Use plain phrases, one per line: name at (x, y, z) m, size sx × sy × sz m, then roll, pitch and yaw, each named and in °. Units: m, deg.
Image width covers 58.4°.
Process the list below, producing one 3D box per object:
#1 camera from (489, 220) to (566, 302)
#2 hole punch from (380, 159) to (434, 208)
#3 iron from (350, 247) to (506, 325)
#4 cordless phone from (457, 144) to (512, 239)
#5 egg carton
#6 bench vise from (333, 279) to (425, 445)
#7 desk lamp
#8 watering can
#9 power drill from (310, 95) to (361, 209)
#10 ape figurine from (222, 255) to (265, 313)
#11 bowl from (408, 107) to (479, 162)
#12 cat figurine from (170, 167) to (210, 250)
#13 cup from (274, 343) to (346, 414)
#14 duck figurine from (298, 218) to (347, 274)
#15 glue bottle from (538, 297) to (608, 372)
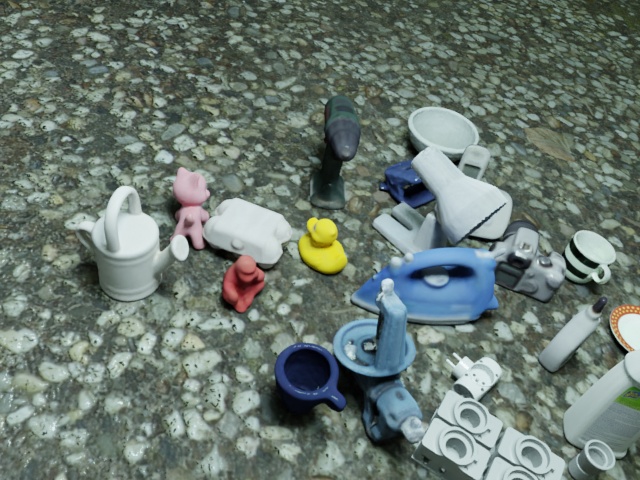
camera at (0.398, 0.023, 1.096) m, size 0.143 × 0.101 × 0.137 m, roll 23°, pitch 47°, yaw 9°
hole punch at (0.194, -0.133, 1.202) m, size 0.109 × 0.091 × 0.101 m, roll -24°, pitch 57°, yaw -30°
iron at (0.190, 0.062, 0.984) m, size 0.259 × 0.141 × 0.118 m, roll -1°, pitch 48°, yaw -13°
cordless phone at (0.319, -0.096, 1.130) m, size 0.147 × 0.185 × 0.094 m, roll 12°, pitch 46°, yaw -1°
egg carton at (-0.130, -0.012, 1.029) m, size 0.150 × 0.069 × 0.107 m, roll 20°, pitch 47°, yaw 6°
bench vise at (0.105, 0.168, 0.811) m, size 0.122 × 0.220 × 0.207 m, roll -26°, pitch 58°, yaw -32°
desk lamp at (0.215, -0.055, 1.048) m, size 0.118 × 0.213 × 0.202 m, roll -31°, pitch 60°, yaw -34°
watering can at (-0.294, 0.000, 0.894) m, size 0.173 × 0.194 × 0.100 m, roll -1°, pitch 48°, yaw -13°
power drill at (0.032, -0.165, 1.112) m, size 0.075 × 0.208 × 0.229 m, roll 6°, pitch 47°, yaw -7°
ape figurine at (-0.126, 0.062, 0.945) m, size 0.078 × 0.092 × 0.076 m, roll -14°, pitch 52°, yaw -24°
bowl at (0.275, -0.231, 1.322) m, size 0.167 × 0.075 × 0.167 m, roll 7°, pitch 47°, yaw -7°
cat figurine at (-0.231, -0.066, 1.022) m, size 0.067 × 0.118 × 0.127 m, roll 2°, pitch 47°, yaw -10°
cup at (-0.014, 0.217, 0.825) m, size 0.117 × 0.095 × 0.092 m, roll 37°, pitch 51°, yaw 21°
duck figurine at (0.010, 0.004, 1.035) m, size 0.078 × 0.086 × 0.104 m, roll -28°, pitch 59°, yaw -33°
glue bottle at (0.423, 0.147, 0.936) m, size 0.078 × 0.173 × 0.037 m, roll -25°, pitch 57°, yaw -31°
